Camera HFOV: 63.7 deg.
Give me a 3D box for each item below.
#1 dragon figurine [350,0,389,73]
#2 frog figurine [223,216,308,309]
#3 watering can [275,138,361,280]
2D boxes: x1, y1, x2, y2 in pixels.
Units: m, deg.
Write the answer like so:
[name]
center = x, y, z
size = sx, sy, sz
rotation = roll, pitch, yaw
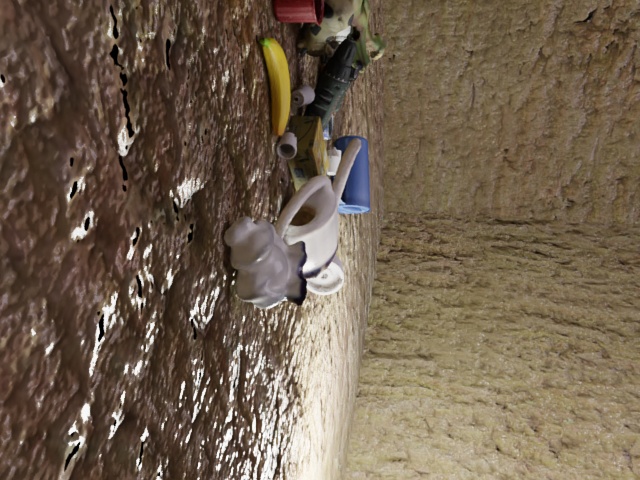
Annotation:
[dragon figurine]
center = 0.087, -0.565, 1.357
size = 0.414, 0.121, 0.242
rotation = -22, 95, -60
[frog figurine]
center = -0.103, 0.034, 0.834
size = 0.158, 0.122, 0.139
rotation = 29, 69, -38
[watering can]
center = 0.003, -0.057, 1.129
size = 0.354, 0.105, 0.219
rotation = -50, 151, -34
